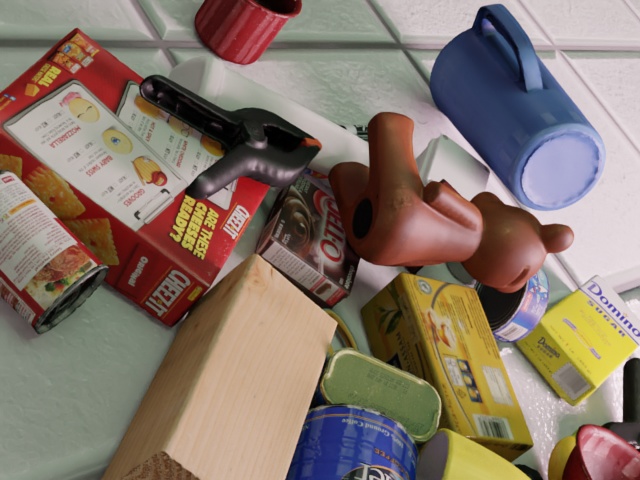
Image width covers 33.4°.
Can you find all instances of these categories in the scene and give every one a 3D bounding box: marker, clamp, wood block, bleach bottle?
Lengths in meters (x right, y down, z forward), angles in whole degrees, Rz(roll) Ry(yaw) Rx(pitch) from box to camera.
[{"bbox_3d":[0.046,-0.117,1.164,0.120,0.020,0.020,-4,57,-44],"label":"marker"},{"bbox_3d":[-0.072,-0.088,0.892,0.171,0.039,0.120,-6,64,-52],"label":"clamp"},{"bbox_3d":[-0.069,0.118,0.758,0.090,0.090,0.206,40,36,-15],"label":"wood block"},{"bbox_3d":[0.335,0.223,1.078,0.164,0.036,0.209,50,39,8],"label":"clamp"},{"bbox_3d":[-0.023,-0.096,1.015,0.250,0.103,0.068,20,84,-29],"label":"bleach bottle"}]

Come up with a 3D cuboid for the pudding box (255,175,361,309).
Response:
[{"bbox_3d":[-0.007,0.001,0.980,0.090,0.039,0.113,35,38,-12],"label":"pudding box"}]

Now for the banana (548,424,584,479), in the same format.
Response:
[{"bbox_3d":[0.248,0.255,0.953,0.069,0.037,0.198,-6,58,-16],"label":"banana"}]

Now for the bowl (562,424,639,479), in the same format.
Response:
[{"bbox_3d":[0.253,0.234,0.888,0.162,0.055,0.162,36,24,-19],"label":"bowl"}]

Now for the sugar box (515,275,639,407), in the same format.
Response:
[{"bbox_3d":[0.285,0.103,1.144,0.093,0.048,0.175,51,38,11],"label":"sugar box"}]

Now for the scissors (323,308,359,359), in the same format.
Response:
[{"bbox_3d":[0.014,0.140,0.881,0.096,0.016,0.202,12,46,-33],"label":"scissors"}]

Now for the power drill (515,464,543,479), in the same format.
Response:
[{"bbox_3d":[0.163,0.275,0.850,0.187,0.057,0.184,-6,54,-45],"label":"power drill"}]

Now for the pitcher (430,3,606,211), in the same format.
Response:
[{"bbox_3d":[0.221,-0.146,1.197,0.149,0.145,0.243,32,20,-31],"label":"pitcher"}]

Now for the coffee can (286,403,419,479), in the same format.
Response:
[{"bbox_3d":[0.012,0.200,0.745,0.102,0.103,0.140,32,38,-14],"label":"coffee can"}]

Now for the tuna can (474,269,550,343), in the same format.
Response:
[{"bbox_3d":[0.189,0.059,1.065,0.033,0.086,0.086,26,40,-24],"label":"tuna can"}]

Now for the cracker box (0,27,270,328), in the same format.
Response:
[{"bbox_3d":[-0.162,-0.053,0.864,0.213,0.072,0.164,38,37,-9],"label":"cracker box"}]

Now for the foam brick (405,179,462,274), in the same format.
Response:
[{"bbox_3d":[0.109,-0.013,1.070,0.051,0.078,0.052,46,38,2],"label":"foam brick"}]

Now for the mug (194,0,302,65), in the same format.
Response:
[{"bbox_3d":[-0.072,-0.241,1.125,0.093,0.082,0.117,52,37,12],"label":"mug"}]

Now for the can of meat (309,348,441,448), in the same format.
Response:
[{"bbox_3d":[0.033,0.134,0.828,0.102,0.084,0.057,24,56,-9],"label":"can of meat"}]

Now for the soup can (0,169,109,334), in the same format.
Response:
[{"bbox_3d":[-0.211,0.008,0.761,0.102,0.069,0.068,45,36,4],"label":"soup can"}]
